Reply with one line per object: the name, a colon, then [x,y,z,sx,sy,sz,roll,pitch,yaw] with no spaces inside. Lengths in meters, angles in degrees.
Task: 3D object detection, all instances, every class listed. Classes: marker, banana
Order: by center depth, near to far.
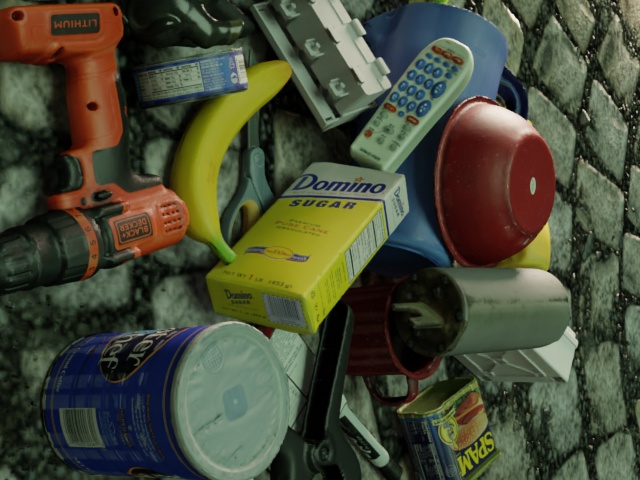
banana: [-0.078,-0.075,0.858,0.069,0.037,0.197,26,62,-21]
marker: [0.041,0.184,0.978,0.121,0.020,0.020,52,48,-31]

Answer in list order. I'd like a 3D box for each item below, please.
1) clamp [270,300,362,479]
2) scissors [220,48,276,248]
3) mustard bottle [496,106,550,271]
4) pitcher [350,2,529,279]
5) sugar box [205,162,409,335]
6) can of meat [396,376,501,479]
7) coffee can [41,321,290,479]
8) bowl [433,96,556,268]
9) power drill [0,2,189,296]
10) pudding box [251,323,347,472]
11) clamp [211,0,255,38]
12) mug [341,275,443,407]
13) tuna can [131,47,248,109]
clamp: [-0.004,0.160,0.853,0.164,0.036,0.210,-33,111,-43]
scissors: [-0.046,-0.055,0.919,0.096,0.016,0.201,29,63,-46]
mustard bottle: [0.195,-0.051,1.093,0.058,0.096,0.191,14,68,-24]
pitcher: [0.102,-0.087,1.010,0.145,0.149,0.242,49,50,-59]
sugar box: [-0.006,0.001,0.867,0.176,0.093,0.048,-52,142,-41]
can of meat: [0.126,0.190,1.049,0.101,0.058,0.084,-25,100,-50]
coffee can: [-0.105,0.110,0.723,0.102,0.141,0.103,11,75,-48]
bowl: [0.167,-0.050,0.959,0.161,0.055,0.162,-4,96,-51]
power drill: [-0.179,-0.065,0.734,0.184,0.057,0.187,-21,102,-53]
pudding box: [-0.033,0.131,0.886,0.113,0.039,0.090,54,48,-26]
clamp: [-0.113,-0.234,0.852,0.171,0.039,0.120,4,83,-51]
mug: [0.058,0.093,0.965,0.093,0.082,0.117,-16,95,-49]
tuna can: [-0.098,-0.123,0.814,0.085,0.086,0.034,-22,105,-49]
